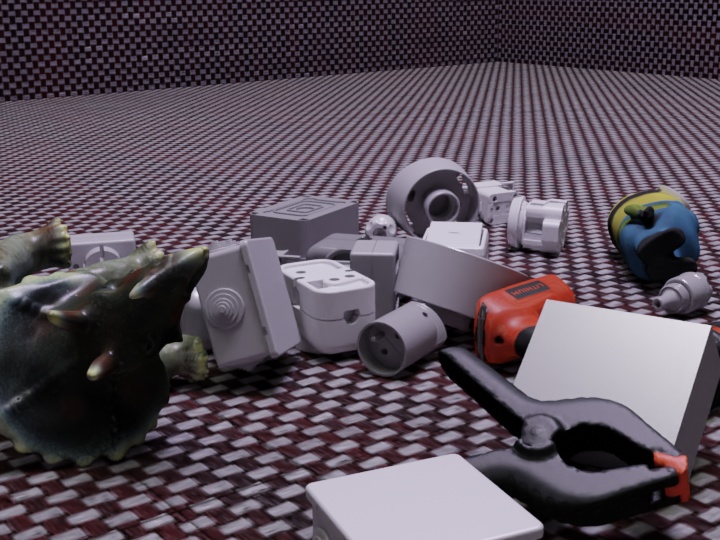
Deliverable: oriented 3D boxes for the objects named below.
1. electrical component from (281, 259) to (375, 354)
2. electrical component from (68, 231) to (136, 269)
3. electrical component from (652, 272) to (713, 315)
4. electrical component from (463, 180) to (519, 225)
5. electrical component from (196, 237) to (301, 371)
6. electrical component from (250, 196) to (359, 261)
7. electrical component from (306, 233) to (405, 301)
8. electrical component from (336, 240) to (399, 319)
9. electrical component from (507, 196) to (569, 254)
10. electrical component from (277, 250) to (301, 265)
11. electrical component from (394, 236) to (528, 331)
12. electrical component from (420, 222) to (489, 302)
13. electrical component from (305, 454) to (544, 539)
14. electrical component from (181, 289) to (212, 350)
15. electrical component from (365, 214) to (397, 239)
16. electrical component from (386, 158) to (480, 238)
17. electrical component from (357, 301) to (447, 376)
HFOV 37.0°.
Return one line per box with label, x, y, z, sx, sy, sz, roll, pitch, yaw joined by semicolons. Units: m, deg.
electrical component;-0.028;0.032;0.884;0.054;0.059;0.095;-9;17;-26
electrical component;-0.252;-0.005;1.051;0.066;0.047;0.076;-5;16;-14
electrical component;0.281;0.023;0.947;0.061;0.035;0.035;-15;21;-36
electrical component;0.161;-0.082;1.320;0.081;0.042;0.064;-9;21;-25
electrical component;-0.087;0.024;0.817;0.048;0.099;0.100;-15;1;8
electrical component;-0.058;-0.039;1.144;0.078;0.057;0.113;9;18;30
electrical component;0.000;0.000;1.007;0.095;0.053;0.059;5;16;19
electrical component;-0.005;0.010;0.947;0.077;0.065;0.047;1;16;6
electrical component;0.194;-0.050;1.175;0.057;0.058;0.078;7;17;17
electrical component;-0.098;0.008;1.006;0.081;0.042;0.064;3;18;16
electrical component;0.081;0.017;0.905;0.108;0.060;0.108;19;-1;0
electrical component;0.088;-0.008;1.017;0.062;0.061;0.096;2;16;9
electrical component;0.029;0.136;0.525;0.100;0.048;0.100;-7;17;-22
electrical component;-0.133;0.030;0.904;0.059;0.053;0.095;-8;17;-25
electrical component;0.025;-0.046;1.210;0.035;0.035;0.061;1;13;7
electrical component;0.083;-0.077;1.208;0.099;0.099;0.064;-5;22;-14
electrical component;0.037;0.050;0.843;0.043;0.043;0.081;9;18;30
